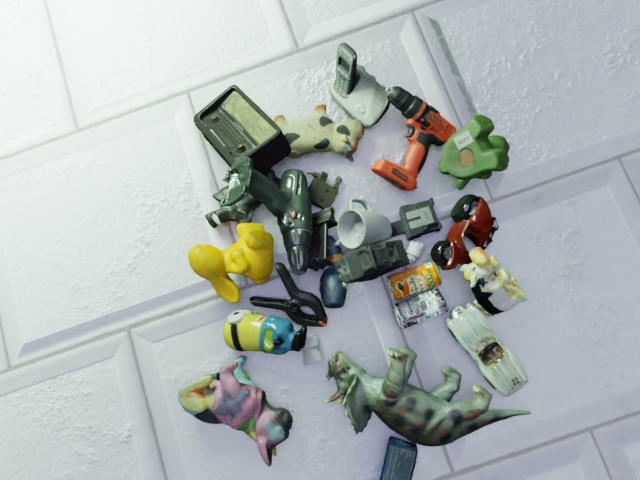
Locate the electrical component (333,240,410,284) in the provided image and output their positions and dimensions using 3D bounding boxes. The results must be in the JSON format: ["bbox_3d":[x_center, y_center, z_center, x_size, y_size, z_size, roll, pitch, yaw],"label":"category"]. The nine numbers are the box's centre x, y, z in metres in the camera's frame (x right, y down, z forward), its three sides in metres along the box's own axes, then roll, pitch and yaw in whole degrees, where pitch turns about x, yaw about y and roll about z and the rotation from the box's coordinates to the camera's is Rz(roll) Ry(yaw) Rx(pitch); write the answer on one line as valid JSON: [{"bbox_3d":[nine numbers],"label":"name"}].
[{"bbox_3d":[0.115,0.045,1.110,0.134,0.115,0.058,-7,76,-40],"label":"electrical component"}]

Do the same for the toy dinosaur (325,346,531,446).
[{"bbox_3d":[0.198,0.332,1.061,0.405,0.131,0.192,26,95,6],"label":"toy dinosaur"}]

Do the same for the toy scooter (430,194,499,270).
[{"bbox_3d":[0.322,0.002,1.127,0.135,0.075,0.184,34,73,-9],"label":"toy scooter"}]

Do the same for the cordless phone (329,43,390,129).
[{"bbox_3d":[0.090,-0.340,1.162,0.089,0.184,0.147,-41,78,-8],"label":"cordless phone"}]

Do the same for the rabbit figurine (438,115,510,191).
[{"bbox_3d":[0.336,-0.171,1.133,0.159,0.170,0.121,-42,72,39],"label":"rabbit figurine"}]

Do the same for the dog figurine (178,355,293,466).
[{"bbox_3d":[-0.165,0.359,1.093,0.191,0.108,0.219,-29,80,-1],"label":"dog figurine"}]

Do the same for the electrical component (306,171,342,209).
[{"bbox_3d":[-0.004,-0.108,1.199,0.078,0.045,0.102,25,84,-18],"label":"electrical component"}]

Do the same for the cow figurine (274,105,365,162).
[{"bbox_3d":[0.004,-0.230,1.200,0.195,0.085,0.127,-12,72,1],"label":"cow figurine"}]

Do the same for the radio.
[{"bbox_3d":[-0.175,-0.233,1.179,0.131,0.073,0.230,-38,52,-5],"label":"radio"}]

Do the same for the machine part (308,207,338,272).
[{"bbox_3d":[-0.002,-0.003,1.140,0.084,0.039,0.139,-9,61,25],"label":"machine part"}]

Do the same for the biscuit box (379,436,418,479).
[{"bbox_3d":[0.142,0.497,1.057,0.063,0.059,0.202,14,81,9],"label":"biscuit box"}]

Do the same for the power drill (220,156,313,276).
[{"bbox_3d":[-0.093,-0.062,1.075,0.086,0.207,0.232,-27,49,43],"label":"power drill"}]

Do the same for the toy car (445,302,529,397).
[{"bbox_3d":[0.337,0.220,1.093,0.073,0.056,0.202,-36,78,-2],"label":"toy car"}]

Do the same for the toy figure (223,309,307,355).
[{"bbox_3d":[-0.119,0.197,1.116,0.180,0.082,0.089,10,76,19],"label":"toy figure"}]

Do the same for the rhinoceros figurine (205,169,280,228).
[{"bbox_3d":[-0.170,-0.092,1.201,0.190,0.073,0.112,-26,88,-2],"label":"rhinoceros figurine"}]

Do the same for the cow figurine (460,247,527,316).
[{"bbox_3d":[0.333,0.085,1.080,0.098,0.068,0.167,-40,118,19],"label":"cow figurine"}]

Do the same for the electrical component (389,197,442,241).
[{"bbox_3d":[0.196,-0.040,1.163,0.119,0.047,0.075,-13,77,1],"label":"electrical component"}]

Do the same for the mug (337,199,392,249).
[{"bbox_3d":[0.097,-0.033,1.143,0.081,0.107,0.109,-34,65,41],"label":"mug"}]

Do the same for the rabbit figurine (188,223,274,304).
[{"bbox_3d":[-0.193,0.045,1.140,0.173,0.122,0.162,-5,118,-26],"label":"rabbit figurine"}]

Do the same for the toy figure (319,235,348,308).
[{"bbox_3d":[0.026,0.067,1.153,0.064,0.057,0.154,-2,72,0],"label":"toy figure"}]
